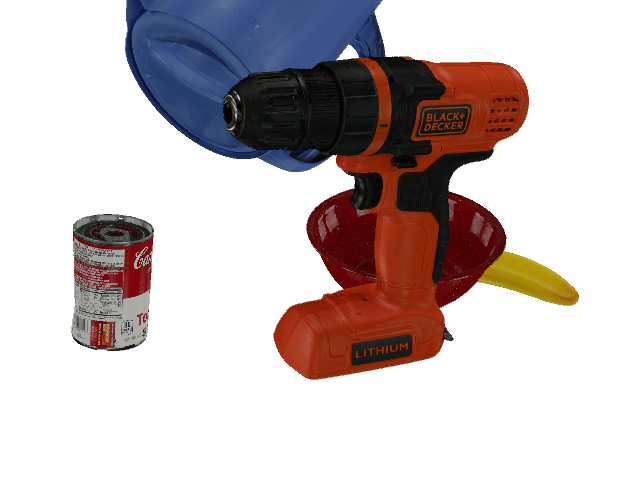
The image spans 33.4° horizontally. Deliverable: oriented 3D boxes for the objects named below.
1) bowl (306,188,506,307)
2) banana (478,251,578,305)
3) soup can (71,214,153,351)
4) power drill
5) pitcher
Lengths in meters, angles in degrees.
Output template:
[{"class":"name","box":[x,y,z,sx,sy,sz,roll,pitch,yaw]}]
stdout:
[{"class":"bowl","box":[0.068,0.013,0.876,0.162,0.055,0.162,2,30,-1]},{"class":"banana","box":[0.166,0.034,1.103,0.198,0.037,0.069,7,38,10]},{"class":"soup can","box":[-0.181,0.036,0.922,0.068,0.102,0.068,6,20,-2]},{"class":"power drill","box":[0.023,-0.013,0.607,0.184,0.188,0.057,-6,32,-27]},{"class":"pitcher","box":[-0.018,-0.178,0.817,0.145,0.242,0.149,22,-33,28]}]
